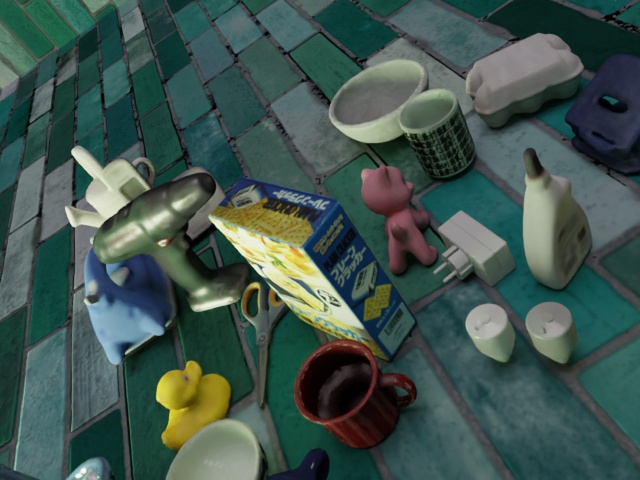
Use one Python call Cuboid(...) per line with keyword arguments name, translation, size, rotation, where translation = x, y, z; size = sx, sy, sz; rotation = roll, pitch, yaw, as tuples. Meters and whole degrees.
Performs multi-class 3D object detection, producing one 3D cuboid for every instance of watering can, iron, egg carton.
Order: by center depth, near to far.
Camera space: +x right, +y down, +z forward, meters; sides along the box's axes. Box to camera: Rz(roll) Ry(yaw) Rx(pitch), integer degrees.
Cuboid(name="egg carton", translation=(0.283, -0.226, 0.806), size=(0.150, 0.070, 0.107), rotation=(-23, 41, 15))
Cuboid(name="iron", translation=(-0.317, 0.061, 0.896), size=(0.118, 0.142, 0.257), rotation=(-34, 40, 3))
Cuboid(name="watering can", translation=(-0.383, -0.090, 1.049), size=(0.100, 0.195, 0.173), rotation=(3, 53, 37))

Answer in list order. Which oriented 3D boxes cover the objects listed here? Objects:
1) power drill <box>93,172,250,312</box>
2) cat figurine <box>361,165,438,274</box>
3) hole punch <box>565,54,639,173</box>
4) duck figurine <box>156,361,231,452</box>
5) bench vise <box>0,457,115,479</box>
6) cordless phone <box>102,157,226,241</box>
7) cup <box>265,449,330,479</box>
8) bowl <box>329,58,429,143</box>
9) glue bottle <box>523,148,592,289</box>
Cuboid(name="power drill", translation=(-0.193, 0.009, 0.807), size=(0.229, 0.209, 0.075), rotation=(-16, 44, 23))
Cuboid(name="cat figurine", translation=(0.092, -0.040, 0.723), size=(0.067, 0.118, 0.127), rotation=(-22, 42, 16))
Cuboid(name="hole punch", translation=(0.350, -0.148, 0.665), size=(0.101, 0.091, 0.108), rotation=(-37, 40, -1))
Cuboid(name="duck figurine", translation=(-0.166, 0.198, 0.699), size=(0.077, 0.086, 0.105), rotation=(6, 55, 39))
Cuboid(name="bench vise", translation=(-0.238, 0.269, 0.576), size=(0.207, 0.220, 0.121), rotation=(-14, 45, 24))
Cuboid(name="cordless phone", translation=(-0.256, -0.083, 0.959), size=(0.147, 0.186, 0.093), rotation=(-41, 40, -5))
Cuboid(name="cup", translation=(-0.010, 0.259, 0.523), size=(0.091, 0.095, 0.118), rotation=(6, 55, 39))
Cuboid(name="bowl", translation=(0.103, -0.209, 0.914), size=(0.167, 0.075, 0.167), rotation=(-19, 43, 19))
Cuboid(name="glue bottle", translation=(0.228, -0.028, 0.571), size=(0.037, 0.174, 0.078), rotation=(24, 67, 46))
